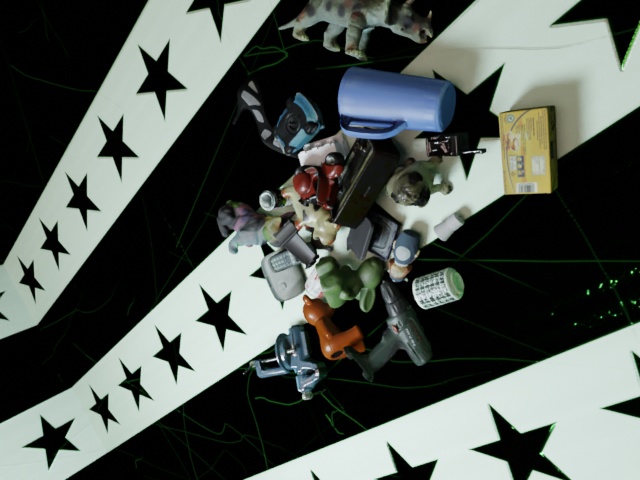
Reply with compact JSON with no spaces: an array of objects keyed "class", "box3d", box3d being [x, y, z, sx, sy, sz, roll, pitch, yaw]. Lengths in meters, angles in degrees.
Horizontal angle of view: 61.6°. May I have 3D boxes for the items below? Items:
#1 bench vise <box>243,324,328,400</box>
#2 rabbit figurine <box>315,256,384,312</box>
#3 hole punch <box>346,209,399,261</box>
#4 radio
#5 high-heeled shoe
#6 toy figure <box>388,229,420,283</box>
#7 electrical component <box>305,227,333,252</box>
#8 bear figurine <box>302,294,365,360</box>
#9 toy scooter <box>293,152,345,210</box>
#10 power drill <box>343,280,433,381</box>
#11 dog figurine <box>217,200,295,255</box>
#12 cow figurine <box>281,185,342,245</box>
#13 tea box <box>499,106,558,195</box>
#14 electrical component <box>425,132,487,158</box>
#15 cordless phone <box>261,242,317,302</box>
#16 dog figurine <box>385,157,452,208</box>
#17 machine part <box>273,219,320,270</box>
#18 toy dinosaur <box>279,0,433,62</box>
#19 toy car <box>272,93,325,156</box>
[{"class":"bench vise","box3d":[-0.101,0.377,1.618,0.241,0.129,0.223,-16,87,21]},{"class":"rabbit figurine","box3d":[0.093,0.113,1.393,0.170,0.121,0.158,-21,118,2]},{"class":"hole punch","box3d":[0.132,-0.015,1.361,0.116,0.092,0.142,-125,42,-55]},{"class":"radio","box3d":[0.098,-0.151,1.299,0.229,0.073,0.131,-59,26,33]},{"class":"high-heeled shoe","box3d":[-0.127,-0.333,1.468,0.249,0.086,0.145,31,92,5]},{"class":"toy figure","box3d":[0.204,0.047,1.337,0.064,0.058,0.154,41,129,40]},{"class":"electrical component","box3d":[-0.003,-0.005,1.495,0.094,0.021,0.063,22,117,29]},{"class":"bear figurine","box3d":[0.032,0.232,1.506,0.120,0.132,0.196,76,172,-52]},{"class":"toy scooter","box3d":[-0.004,-0.129,1.325,0.184,0.075,0.135,-18,69,50]},{"class":"power drill","box3d":[0.163,0.245,1.378,0.207,0.086,0.232,-37,91,-1]},{"class":"dog figurine","box3d":[-0.179,-0.054,1.560,0.219,0.108,0.191,-25,87,35]},{"class":"cow figurine","box3d":[-0.009,-0.077,1.435,0.127,0.085,0.195,-30,78,31]},{"class":"tea box","box3d":[0.424,-0.181,1.090,0.098,0.068,0.169,3,105,35]},{"class":"electrical component","box3d":[0.298,-0.208,1.171,0.119,0.075,0.047,3,107,40]},{"class":"cordless phone","box3d":[-0.067,0.085,1.537,0.184,0.089,0.146,-22,91,33]},{"class":"dog figurine","box3d":[0.186,-0.118,1.210,0.172,0.190,0.121,-29,87,41]},{"class":"machine part","box3d":[-0.060,0.014,1.468,0.084,0.039,0.139,-41,85,9]},{"class":"toy dinosaur","box3d":[0.057,-0.526,1.225,0.405,0.131,0.192,31,109,30]},{"class":"toy car","box3d":[-0.043,-0.293,1.376,0.109,0.103,0.161,54,131,17]}]
